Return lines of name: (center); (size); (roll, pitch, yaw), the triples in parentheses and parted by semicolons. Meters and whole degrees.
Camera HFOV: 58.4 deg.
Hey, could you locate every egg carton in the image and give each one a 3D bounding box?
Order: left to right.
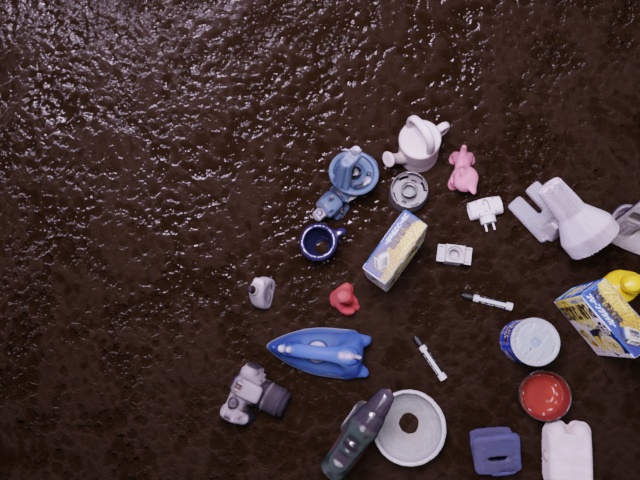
egg carton: (0.547, 0.477, 1.271); (0.107, 0.069, 0.150); (0, 80, 7)

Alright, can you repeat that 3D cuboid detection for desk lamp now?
desk lamp: (0.542, -0.052, 1.288); (0.118, 0.213, 0.203); (-42, 78, -1)

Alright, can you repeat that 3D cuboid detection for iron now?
iron: (-0.013, 0.262, 1.340); (0.258, 0.141, 0.119); (3, 81, 8)

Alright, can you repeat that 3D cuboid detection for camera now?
camera: (-0.148, 0.380, 1.358); (0.136, 0.101, 0.143); (24, 84, 10)

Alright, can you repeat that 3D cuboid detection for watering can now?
watering can: (0.232, -0.229, 1.366); (0.101, 0.194, 0.173); (35, 86, 12)

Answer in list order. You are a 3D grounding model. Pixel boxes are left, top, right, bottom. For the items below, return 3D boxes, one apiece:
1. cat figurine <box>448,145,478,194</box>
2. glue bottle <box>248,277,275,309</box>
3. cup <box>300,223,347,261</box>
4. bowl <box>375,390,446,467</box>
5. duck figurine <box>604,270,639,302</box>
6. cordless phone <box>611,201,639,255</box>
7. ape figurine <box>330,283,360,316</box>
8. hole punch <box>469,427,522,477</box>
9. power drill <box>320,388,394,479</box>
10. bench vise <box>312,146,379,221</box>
cat figurine: (0.347, -0.166, 1.380); (0.067, 0.118, 0.128); (1, 81, 8)
glue bottle: (-0.146, 0.122, 1.364); (0.037, 0.173, 0.078); (11, 82, 9)
cup: (0.013, 0.005, 1.404); (0.117, 0.095, 0.091); (-26, 78, 2)
bowl: (0.204, 0.429, 1.319); (0.167, 0.075, 0.167); (-1, 80, 7)
duck figurine: (0.696, 0.104, 1.308); (0.104, 0.086, 0.077); (-17, 79, 4)
cordless phone: (0.732, -0.031, 1.275); (0.147, 0.185, 0.094); (22, 84, 10)
ape figurine: (0.058, 0.140, 1.377); (0.076, 0.092, 0.078); (13, 82, 9)
hole punch: (0.395, 0.476, 1.279); (0.108, 0.091, 0.101); (-8, 79, 6)
power drill: (0.089, 0.418, 1.267); (0.075, 0.208, 0.230); (34, 86, 12)
bench vise: (0.065, -0.131, 1.357); (0.121, 0.220, 0.207); (22, 84, 10)
